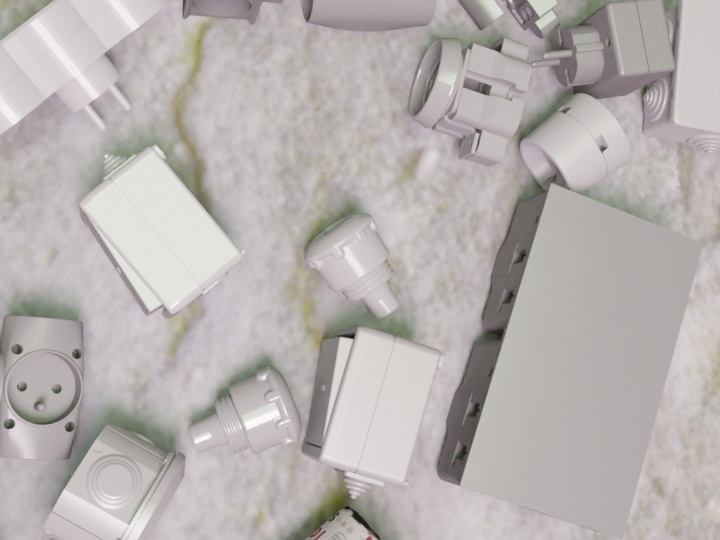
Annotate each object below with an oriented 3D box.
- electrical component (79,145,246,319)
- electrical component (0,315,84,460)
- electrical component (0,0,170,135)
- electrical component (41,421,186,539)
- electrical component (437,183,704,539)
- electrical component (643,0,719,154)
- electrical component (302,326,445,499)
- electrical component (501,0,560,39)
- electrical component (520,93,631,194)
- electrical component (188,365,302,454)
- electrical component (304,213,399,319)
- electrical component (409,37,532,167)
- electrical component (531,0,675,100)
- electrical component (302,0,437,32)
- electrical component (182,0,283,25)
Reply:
[{"bbox_3d":[-0.121,-0.022,0.612,0.061,0.062,0.096,-41,95,-14],"label":"electrical component"},{"bbox_3d":[-0.196,0.063,0.591,0.079,0.044,0.077,7,83,-26],"label":"electrical component"},{"bbox_3d":[-0.163,-0.115,0.617,0.138,0.052,0.073,-42,111,-14],"label":"electrical component"},{"bbox_3d":[-0.133,0.127,0.587,0.051,0.080,0.080,30,79,-3],"label":"electrical component"},{"bbox_3d":[0.127,0.056,0.664,0.105,0.060,0.186,20,80,-11],"label":"electrical component"},{"bbox_3d":[0.239,-0.127,0.714,0.100,0.048,0.099,8,83,-12],"label":"electrical component"},{"bbox_3d":[0.001,0.084,0.631,0.061,0.062,0.096,18,81,-11],"label":"electrical component"},{"bbox_3d":[0.119,-0.192,0.695,0.055,0.048,0.066,-38,94,-6],"label":"electrical component"},{"bbox_3d":[0.135,-0.076,0.683,0.047,0.055,0.055,-37,94,-10],"label":"electrical component"},{"bbox_3d":[-0.068,0.087,0.624,0.062,0.048,0.048,-21,90,-7],"label":"electrical component"},{"bbox_3d":[0.000,0.000,0.649,0.048,0.048,0.062,-37,101,-14],"label":"electrical component"},{"bbox_3d":[0.066,-0.110,0.668,0.057,0.058,0.078,16,82,-14],"label":"electrical component"},{"bbox_3d":[0.147,-0.137,0.685,0.077,0.066,0.047,-9,87,-14],"label":"electrical component"},{"bbox_3d":[0.004,-0.192,0.668,0.077,0.043,0.079,-2,84,-13],"label":"electrical component"},{"bbox_3d":[-0.073,-0.192,0.609,0.079,0.121,0.063,2,81,-13],"label":"electrical component"}]
